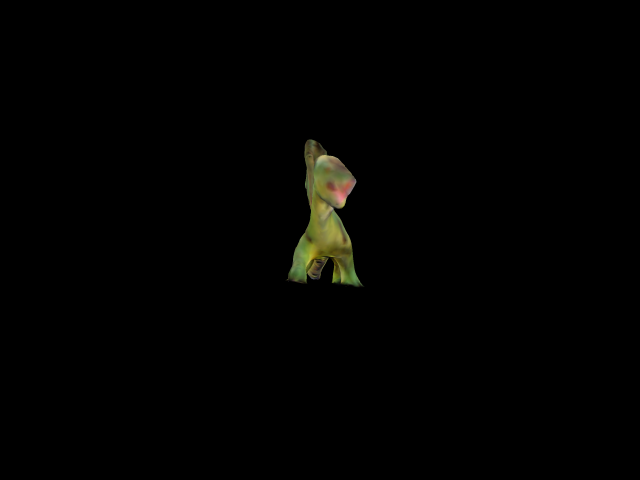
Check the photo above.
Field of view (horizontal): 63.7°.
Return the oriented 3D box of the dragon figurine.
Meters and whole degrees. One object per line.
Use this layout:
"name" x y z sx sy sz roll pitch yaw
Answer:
"dragon figurine" 0.003 -0.043 0.850 0.122 0.243 0.409 1 -3 -7
